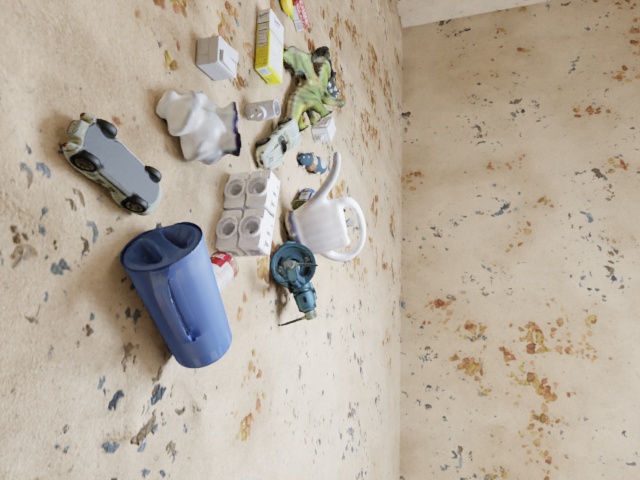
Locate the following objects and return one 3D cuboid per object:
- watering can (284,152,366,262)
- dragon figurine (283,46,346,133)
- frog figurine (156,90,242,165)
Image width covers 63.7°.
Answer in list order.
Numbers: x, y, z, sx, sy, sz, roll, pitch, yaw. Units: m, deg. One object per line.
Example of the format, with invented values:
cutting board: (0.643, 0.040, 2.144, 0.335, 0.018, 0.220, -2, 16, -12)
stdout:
watering can: (0.004, -0.073, 1.444, 0.106, 0.224, 0.340, -99, 173, -59)
dragon figurine: (-0.060, -0.459, 1.549, 0.417, 0.121, 0.241, -40, 106, -50)
frog figurine: (-0.241, -0.217, 0.986, 0.159, 0.123, 0.137, 6, 89, -34)
